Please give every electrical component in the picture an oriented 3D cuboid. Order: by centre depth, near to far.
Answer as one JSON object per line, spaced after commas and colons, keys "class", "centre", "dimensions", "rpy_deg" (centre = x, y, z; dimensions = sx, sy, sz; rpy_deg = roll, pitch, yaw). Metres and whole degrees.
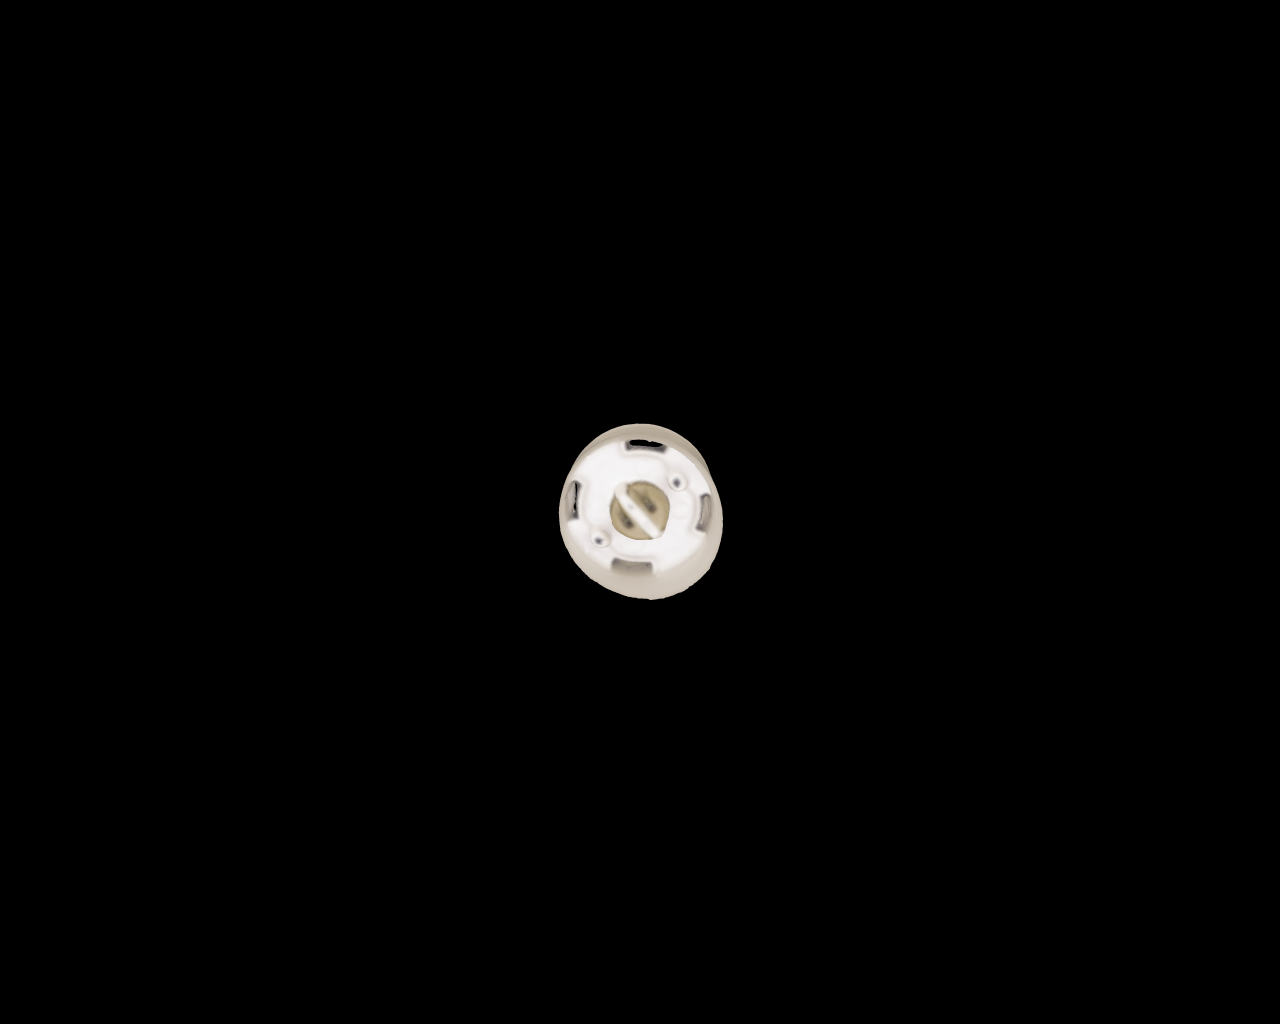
{"class": "electrical component", "centre": [0.001, -0.003, 0.650], "dimensions": [0.099, 0.099, 0.064], "rpy_deg": [0, 24, 0]}
